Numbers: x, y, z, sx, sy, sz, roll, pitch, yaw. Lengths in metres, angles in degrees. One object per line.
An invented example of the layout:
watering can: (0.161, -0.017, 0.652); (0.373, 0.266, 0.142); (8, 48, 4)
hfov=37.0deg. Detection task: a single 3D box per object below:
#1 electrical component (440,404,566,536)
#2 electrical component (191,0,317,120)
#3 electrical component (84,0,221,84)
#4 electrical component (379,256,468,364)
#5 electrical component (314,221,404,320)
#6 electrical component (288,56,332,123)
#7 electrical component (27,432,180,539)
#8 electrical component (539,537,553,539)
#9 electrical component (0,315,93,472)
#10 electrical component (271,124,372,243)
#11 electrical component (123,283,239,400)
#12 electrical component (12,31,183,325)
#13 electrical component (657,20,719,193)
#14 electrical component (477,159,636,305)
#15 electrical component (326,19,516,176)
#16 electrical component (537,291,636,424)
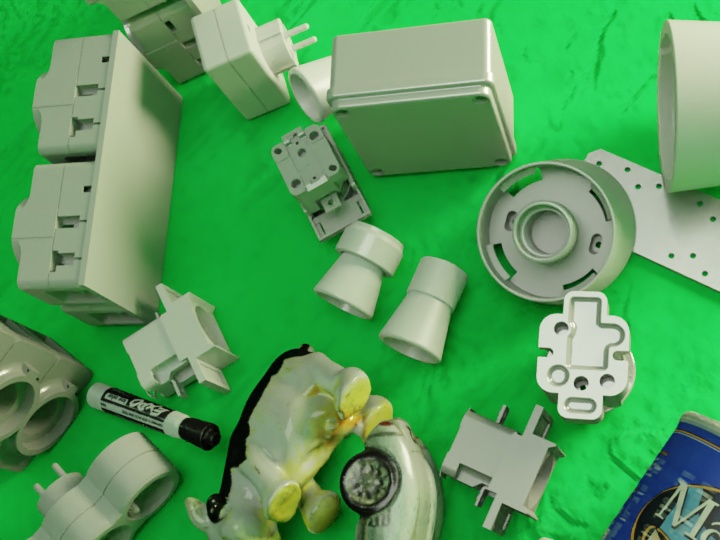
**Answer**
electrical component: (0.088, 0.121, 0.673); (0.064, 0.042, 0.081); (21, 79, 25)
electrical component: (-0.069, -0.160, 0.788); (0.076, 0.083, 0.047); (-21, 68, 9)
electrical component: (-0.163, -0.226, 0.781); (0.060, 0.186, 0.105); (-22, 68, 8)
electrical component: (0.045, 0.024, 0.718); (0.044, 0.044, 0.065); (19, 74, 21)
electrical component: (0.000, 0.000, 0.736); (0.045, 0.045, 0.055); (23, 80, 22)
electrical component: (-0.014, -0.141, 0.784); (0.065, 0.044, 0.044); (-32, 65, -16)
electrical component: (-0.195, 0.164, 0.736); (0.074, 0.052, 0.138); (40, 87, 24)
electrical component: (0.113, 0.194, 0.645); (0.035, 0.035, 0.061); (16, 81, 21)
electrical component: (-0.259, 0.078, 0.729); (0.062, 0.150, 0.089); (33, 84, 24)
electrical component: (-0.030, -0.066, 0.756); (0.042, 0.064, 0.081); (-30, 67, 6)
electrical component: (-0.128, 0.055, 0.758); (0.064, 0.042, 0.081); (-31, 66, 6)
electrical component: (-0.188, -0.062, 0.779); (0.060, 0.105, 0.186); (-2, 72, 16)
electrical component: (0.223, -0.103, 0.673); (0.060, 0.108, 0.108); (-2, 72, 10)
electrical component: (0.127, -0.026, 0.706); (0.099, 0.064, 0.099); (0, 91, 23)
electrical component: (0.044, -0.113, 0.726); (0.109, 0.108, 0.056); (-3, 69, 15)
electrical component: (0.141, 0.058, 0.668); (0.058, 0.057, 0.078); (1, 73, 17)
